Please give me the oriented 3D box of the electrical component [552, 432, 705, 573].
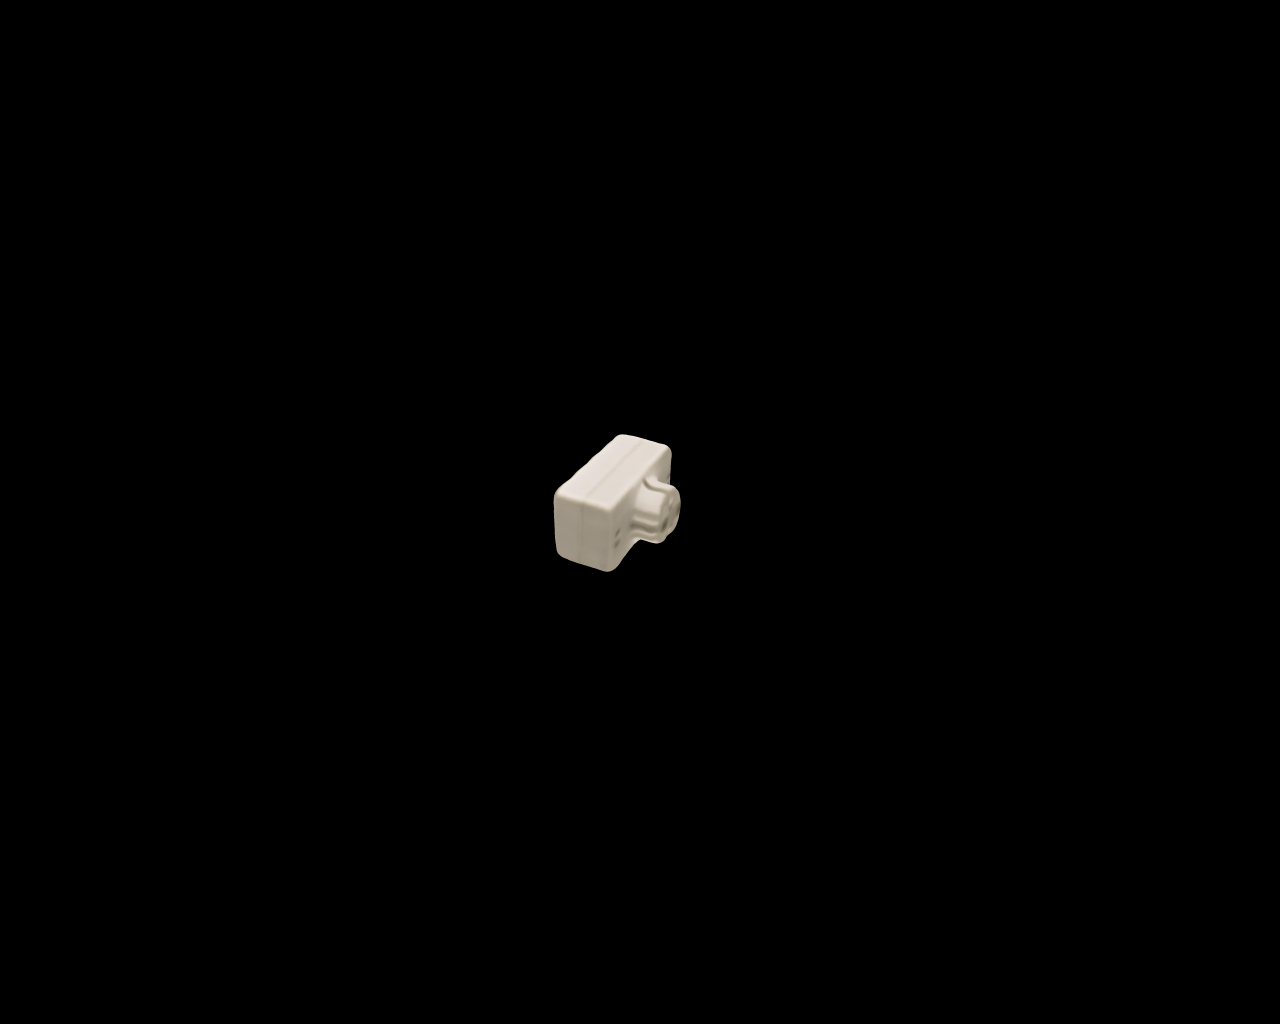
[{"bbox_3d":[0.001,-0.003,0.650,0.076,0.047,0.083,16,37,22],"label":"electrical component"}]
